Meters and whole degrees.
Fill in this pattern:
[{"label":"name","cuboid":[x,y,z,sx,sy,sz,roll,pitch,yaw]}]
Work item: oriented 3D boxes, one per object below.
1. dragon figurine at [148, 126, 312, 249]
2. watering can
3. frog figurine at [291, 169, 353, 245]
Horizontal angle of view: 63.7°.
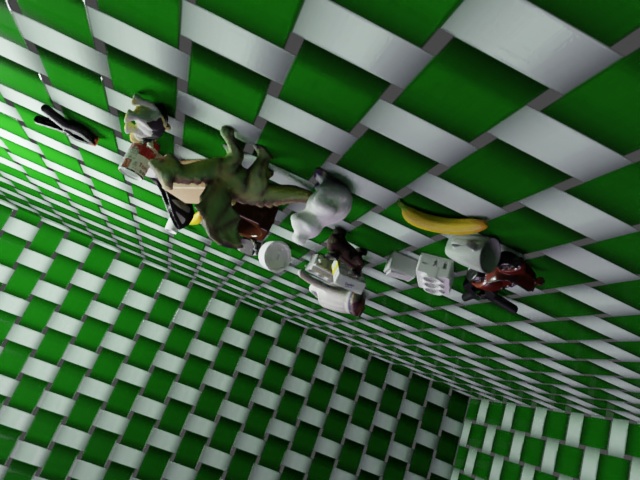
[{"label":"dragon figurine","cuboid":[-0.177,-0.092,1.141,0.407,0.247,0.121,31,154,-23]},{"label":"watering can","cuboid":[0.052,0.208,1.986,0.225,0.105,0.341,12,160,25]},{"label":"frog figurine","cuboid":[0.004,-0.058,1.151,0.122,0.162,0.136,22,161,-10]}]
